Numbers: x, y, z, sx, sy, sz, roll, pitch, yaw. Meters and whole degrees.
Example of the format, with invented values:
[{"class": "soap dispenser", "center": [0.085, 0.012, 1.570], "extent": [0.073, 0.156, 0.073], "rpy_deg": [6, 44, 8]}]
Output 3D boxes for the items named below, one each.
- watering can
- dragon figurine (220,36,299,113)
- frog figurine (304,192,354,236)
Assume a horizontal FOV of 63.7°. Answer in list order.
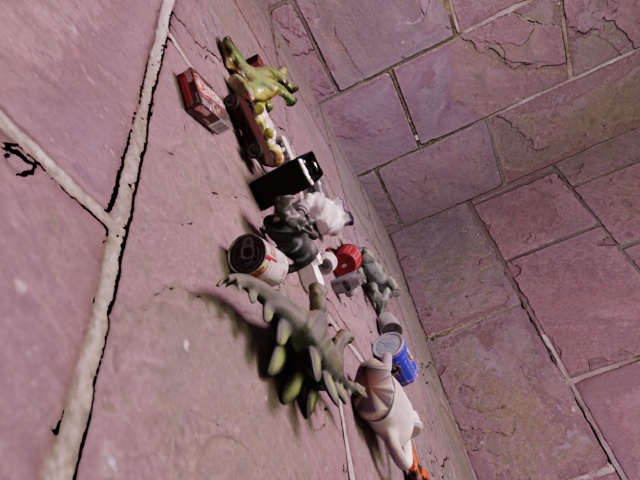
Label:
[{"class": "watering can", "center": [0.154, 0.367, 1.243], "extent": [0.220, 0.103, 0.356], "rpy_deg": [58, 15, -35]}, {"class": "dragon figurine", "center": [-0.179, -0.475, 1.442], "extent": [0.239, 0.121, 0.420], "rpy_deg": [47, 25, -33]}, {"class": "frog figurine", "center": [0.005, -0.079, 1.563], "extent": [0.159, 0.121, 0.139], "rpy_deg": [3, 68, -38]}]
